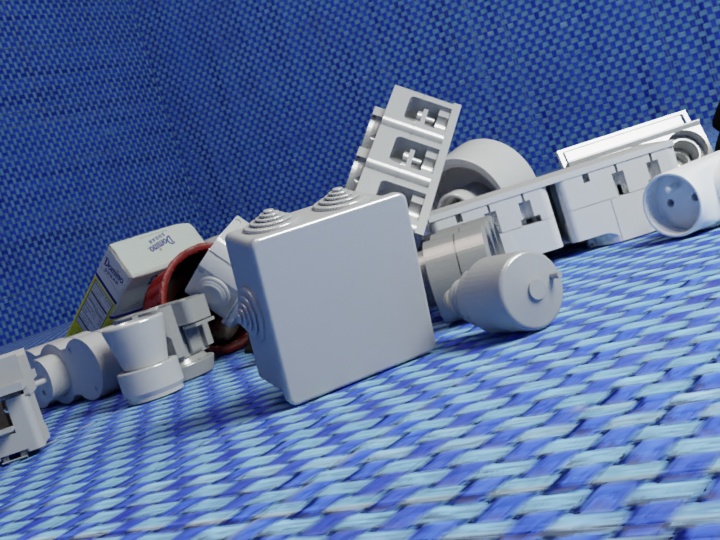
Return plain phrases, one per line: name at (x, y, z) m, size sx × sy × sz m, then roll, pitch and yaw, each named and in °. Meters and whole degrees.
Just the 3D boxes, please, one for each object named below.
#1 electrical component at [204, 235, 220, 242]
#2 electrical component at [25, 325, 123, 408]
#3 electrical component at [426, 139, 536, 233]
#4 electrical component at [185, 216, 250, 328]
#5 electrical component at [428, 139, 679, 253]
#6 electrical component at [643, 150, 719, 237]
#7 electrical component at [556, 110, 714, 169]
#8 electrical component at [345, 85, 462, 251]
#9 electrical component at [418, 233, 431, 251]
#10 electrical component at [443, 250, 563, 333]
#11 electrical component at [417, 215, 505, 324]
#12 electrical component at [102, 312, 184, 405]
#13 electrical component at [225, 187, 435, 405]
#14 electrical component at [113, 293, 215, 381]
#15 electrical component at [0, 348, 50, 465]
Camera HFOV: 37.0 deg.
electrical component at (-0.131, 0.013, 1.089) m, size 0.099 × 0.099 × 0.064 m, roll -18°, pitch 10°, yaw -2°
electrical component at (-0.248, 0.086, 0.886) m, size 0.138 × 0.052 × 0.074 m, roll -14°, pitch 6°, yaw 46°
electrical component at (0.103, -0.059, 0.973) m, size 0.108 × 0.108 × 0.060 m, roll -14°, pitch 11°, yaw 44°
electrical component at (-0.096, 0.001, 0.846) m, size 0.080 × 0.051 × 0.080 m, roll -55°, pitch 1°, yaw 2°
electrical component at (0.149, -0.043, 0.839) m, size 0.186 × 0.060 × 0.105 m, roll -18°, pitch 4°, yaw 4°
electrical component at (0.241, -0.055, 0.709) m, size 0.077 × 0.044 × 0.079 m, roll -21°, pitch 5°, yaw -40°
electrical component at (0.240, -0.081, 0.935) m, size 0.121 × 0.078 × 0.063 m, roll -18°, pitch -18°, yaw -6°
electrical component at (0.021, -0.055, 0.795) m, size 0.062 × 0.089 × 0.150 m, roll 19°, pitch 46°, yaw 0°
electrical component at (0.058, -0.010, 0.939) m, size 0.081 × 0.042 × 0.064 m, roll -16°, pitch 2°, yaw 15°
electrical component at (0.070, 0.013, 0.558) m, size 0.040 × 0.040 × 0.078 m, roll -20°, pitch 5°, yaw -30°
electrical component at (0.054, 0.002, 0.690) m, size 0.074 × 0.052 × 0.138 m, roll -17°, pitch 4°, yaw 11°
electrical component at (-0.152, 0.062, 0.757) m, size 0.045 × 0.055 × 0.045 m, roll -18°, pitch 3°, yaw 1°
electrical component at (-0.017, 0.011, 0.563) m, size 0.100 × 0.099 × 0.048 m, roll -19°, pitch 17°, yaw -24°
electrical component at (-0.143, 0.055, 0.809) m, size 0.078 × 0.057 × 0.058 m, roll -16°, pitch 4°, yaw 31°
electrical component at (-0.224, 0.087, 0.675) m, size 0.042 × 0.063 × 0.081 m, roll -17°, pitch 4°, yaw -10°
